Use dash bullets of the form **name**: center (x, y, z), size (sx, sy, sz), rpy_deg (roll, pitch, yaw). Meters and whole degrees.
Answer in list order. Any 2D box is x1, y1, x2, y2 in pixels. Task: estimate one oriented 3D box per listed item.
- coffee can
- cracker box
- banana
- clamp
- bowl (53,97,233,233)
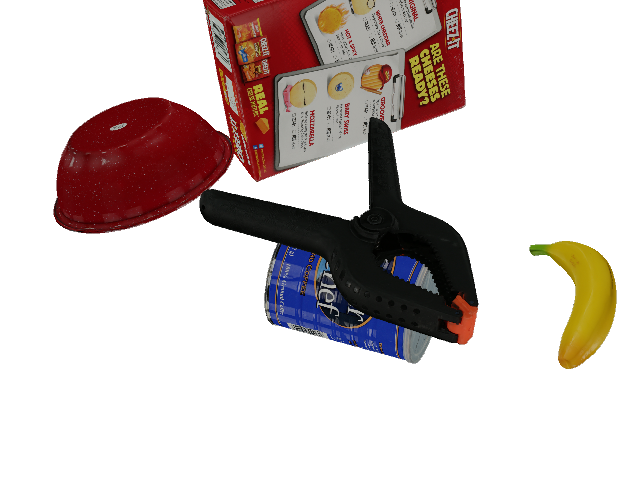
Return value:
- **coffee can**: center (0.033, 0.046, 0.980), size (0.140, 0.103, 0.102), rpy_deg (14, 4, 18)
- **cracker box**: center (0.015, -0.165, 0.932), size (0.213, 0.164, 0.072), rpy_deg (-22, 40, -15)
- **banana**: center (0.246, 0.052, 1.008), size (0.070, 0.037, 0.197), rpy_deg (-28, 25, 17)
- **clamp**: center (0.025, -0.001, 0.732), size (0.164, 0.036, 0.210), rpy_deg (-21, 49, -20)
- **bowl**: center (-0.156, -0.073, 0.885), size (0.162, 0.055, 0.162), rpy_deg (-15, 31, 9)
